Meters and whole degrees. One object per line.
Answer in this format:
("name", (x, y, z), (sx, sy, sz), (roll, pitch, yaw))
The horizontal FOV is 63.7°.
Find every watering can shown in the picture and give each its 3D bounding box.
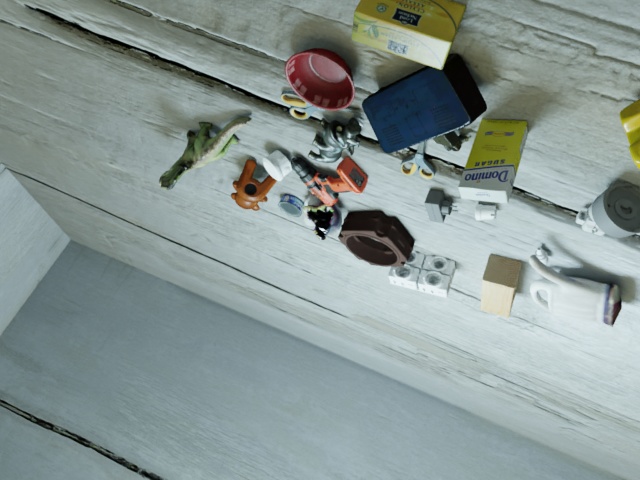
("watering can", (0.668, 0.139, 1.359), (0.225, 0.106, 0.341), (7, 156, 32))

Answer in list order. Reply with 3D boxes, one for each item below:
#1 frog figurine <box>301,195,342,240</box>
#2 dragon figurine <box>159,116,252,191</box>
("frog figurine", (0.005, -0.081, 1.604), (0.137, 0.122, 0.161), (40, -172, -8))
("dragon figurine", (-0.355, -0.226, 1.472), (0.121, 0.247, 0.407), (43, 152, -22))
